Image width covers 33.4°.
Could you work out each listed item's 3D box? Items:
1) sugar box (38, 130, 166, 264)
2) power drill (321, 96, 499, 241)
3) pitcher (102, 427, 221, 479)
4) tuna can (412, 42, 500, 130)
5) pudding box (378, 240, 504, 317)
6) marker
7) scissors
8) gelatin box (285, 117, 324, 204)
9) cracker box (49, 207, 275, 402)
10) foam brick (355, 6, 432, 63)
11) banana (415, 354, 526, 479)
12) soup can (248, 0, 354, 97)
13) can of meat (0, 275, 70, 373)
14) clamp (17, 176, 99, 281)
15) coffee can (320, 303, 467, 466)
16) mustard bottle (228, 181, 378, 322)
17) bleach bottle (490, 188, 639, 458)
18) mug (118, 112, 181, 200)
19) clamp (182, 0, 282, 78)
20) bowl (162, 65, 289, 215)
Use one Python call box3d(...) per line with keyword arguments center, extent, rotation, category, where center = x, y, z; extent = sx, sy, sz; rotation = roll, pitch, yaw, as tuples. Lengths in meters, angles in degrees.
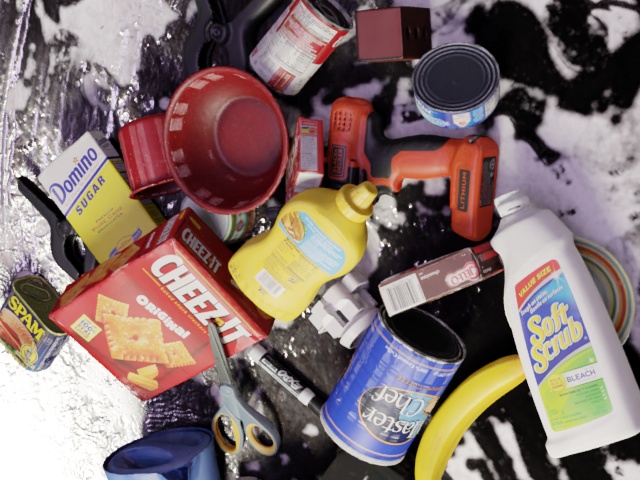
box3d(center=(-0.254, -0.036, 1.291), extent=(0.093, 0.048, 0.176), rotation=(-38, 88, 15), category="sugar box")
box3d(center=(0.085, -0.050, 1.108), extent=(0.188, 0.057, 0.184), rotation=(10, 105, 27), category="power drill")
box3d(center=(-0.170, 0.354, 1.281), extent=(0.145, 0.149, 0.243), rotation=(-8, 101, 21), category="pitcher")
box3d(center=(0.135, -0.152, 1.051), extent=(0.086, 0.033, 0.086), rotation=(-5, 60, 9), category="tuna can")
box3d(center=(0.128, 0.036, 1.079), extent=(0.114, 0.089, 0.039), rotation=(-23, 85, 31), category="pudding box")
box3d(center=(-0.033, 0.165, 1.232), extent=(0.121, 0.020, 0.020), rotation=(39, 114, 19), category="marker")
box3d(center=(-0.087, 0.182, 1.226), extent=(0.096, 0.016, 0.202), rotation=(17, 130, 14), category="scissors")
box3d(center=(-0.018, -0.074, 1.135), extent=(0.089, 0.030, 0.073), rotation=(110, 163, -56), category="gelatin box")
box3d(center=(-0.180, 0.082, 1.233), extent=(0.214, 0.072, 0.164), rotation=(-29, 114, 30), category="cracker box")
box3d(center=(0.075, -0.207, 1.077), extent=(0.051, 0.078, 0.053), rotation=(0, 100, 29), category="foam brick")
box3d(center=(0.151, 0.189, 1.109), extent=(0.070, 0.037, 0.198), rotation=(40, 103, 42), category="banana")
box3d(center=(-0.022, -0.211, 1.136), extent=(0.068, 0.068, 0.102), rotation=(50, 118, 14), category="soup can")
box3d(center=(-0.375, 0.111, 1.396), extent=(0.102, 0.057, 0.084), rotation=(46, 119, 15), category="can of meat")
box3d(center=(-0.306, -0.027, 1.346), extent=(0.120, 0.039, 0.171), rotation=(-28, 87, 29), category="clamp")
box3d(center=(0.075, 0.150, 1.119), extent=(0.103, 0.102, 0.140), rotation=(36, 114, 20), category="coffee can")
box3d(center=(-0.007, 0.001, 1.108), extent=(0.096, 0.058, 0.192), rotation=(45, 126, -3), category="mustard bottle")
box3d(center=(0.222, 0.074, 1.024), extent=(0.103, 0.068, 0.251), rotation=(-25, 84, 31), category="bleach bottle")
box3d(center=(-0.174, -0.101, 1.237), extent=(0.117, 0.093, 0.081), rotation=(-15, 85, 0), category="mug")
box3d(center=(-0.098, -0.236, 1.193), extent=(0.165, 0.036, 0.210), rotation=(16, 108, 26), category="clamp")
box3d(center=(-0.092, -0.111, 1.166), extent=(0.162, 0.055, 0.162), rotation=(6, 104, 28), category="bowl")
